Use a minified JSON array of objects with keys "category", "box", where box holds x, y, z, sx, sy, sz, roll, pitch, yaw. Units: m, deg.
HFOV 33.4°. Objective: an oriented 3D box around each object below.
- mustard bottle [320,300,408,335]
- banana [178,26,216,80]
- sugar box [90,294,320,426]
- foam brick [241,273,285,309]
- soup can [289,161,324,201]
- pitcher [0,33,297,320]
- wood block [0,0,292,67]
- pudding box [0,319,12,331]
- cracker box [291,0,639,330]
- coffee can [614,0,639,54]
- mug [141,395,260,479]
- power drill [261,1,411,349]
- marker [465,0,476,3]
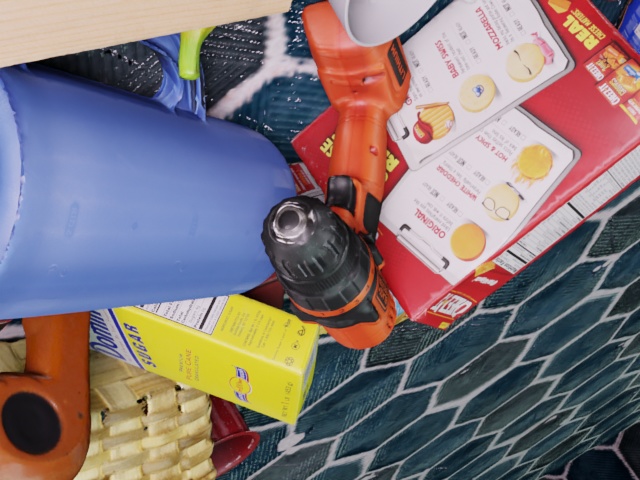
[{"category":"mustard bottle","box":[0.074,0.039,0.995,0.191,0.058,0.096,-26,150,-16]},{"category":"banana","box":[-0.001,-0.157,0.521,0.198,0.069,0.037,-32,173,17]},{"category":"sugar box","box":[-0.090,0.062,0.716,0.093,0.176,0.048,98,11,-59]},{"category":"foam brick","box":[-0.065,0.016,0.761,0.053,0.078,0.051,-23,155,-17]},{"category":"soup can","box":[-0.005,0.001,0.772,0.068,0.102,0.068,-26,155,-13]},{"category":"pitcher","box":[-0.113,-0.032,0.568,0.149,0.145,0.242,-22,167,30]},{"category":"wood block","box":[-0.108,-0.134,0.417,0.205,0.090,0.091,-19,152,-30]},{"category":"pudding box","box":[-0.210,0.016,0.628,0.090,0.039,0.113,-42,154,19]},{"category":"cracker box","box":[0.111,-0.068,0.714,0.214,0.164,0.072,-40,153,14]},{"category":"coffee can","box":[0.281,-0.157,0.831,0.102,0.103,0.140,-20,152,-27]},{"category":"mug","box":[-0.115,0.165,0.967,0.093,0.081,0.117,-29,155,-8]},{"category":"power drill","box":[0.012,-0.042,0.625,0.057,0.187,0.184,2,161,14]},{"category":"marker","box":[0.126,-0.200,0.664,0.020,0.020,0.121,-3,142,-48]}]
